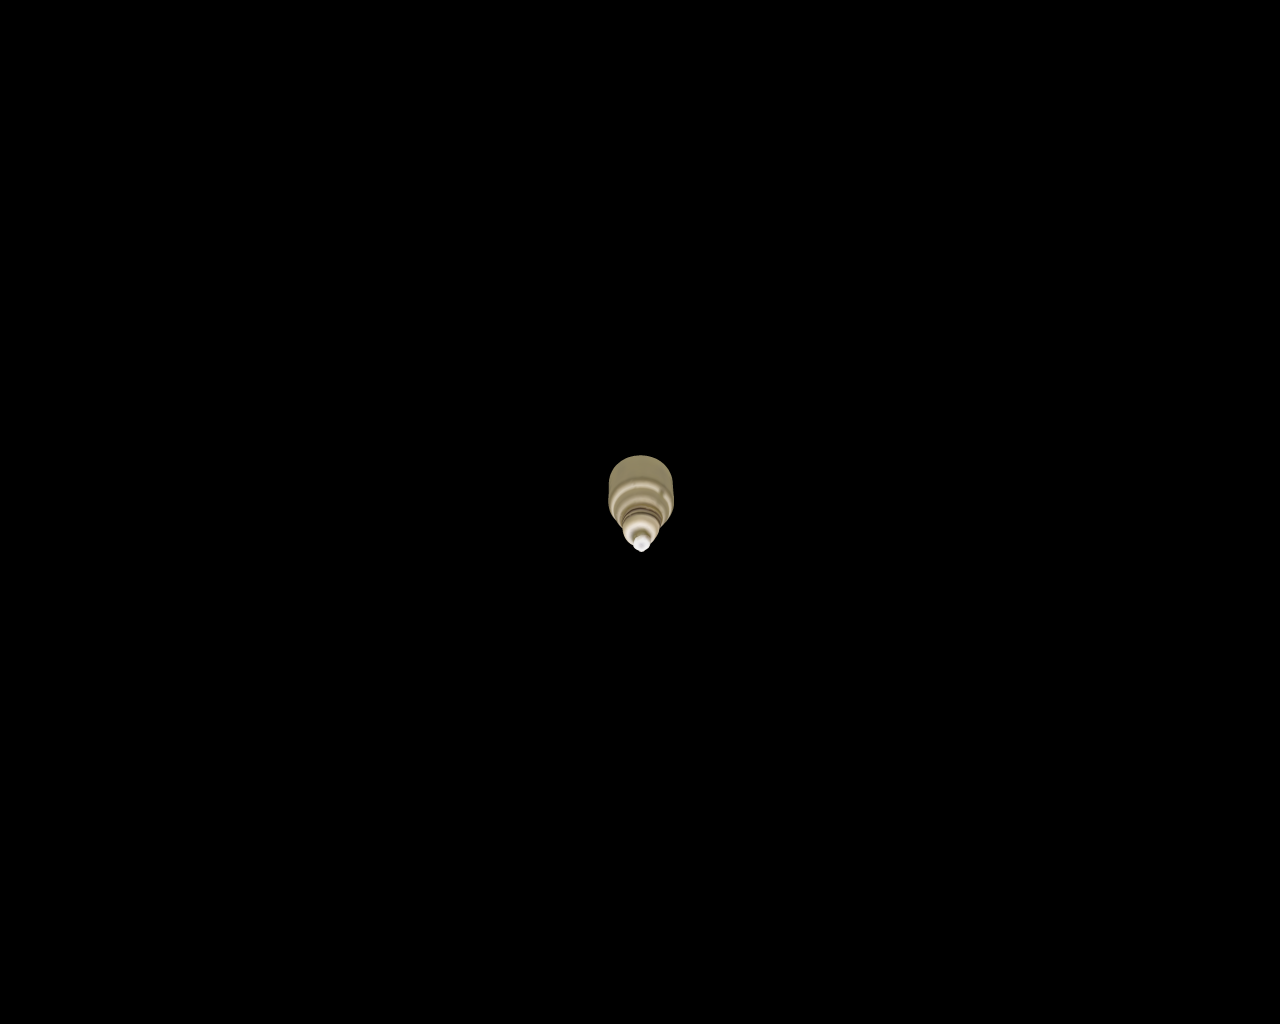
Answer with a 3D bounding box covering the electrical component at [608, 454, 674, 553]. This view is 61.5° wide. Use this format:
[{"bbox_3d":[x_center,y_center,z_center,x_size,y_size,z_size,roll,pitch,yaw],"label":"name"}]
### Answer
[{"bbox_3d":[0.001,-0.003,0.650,0.040,0.040,0.078,0,34,0],"label":"electrical component"}]
